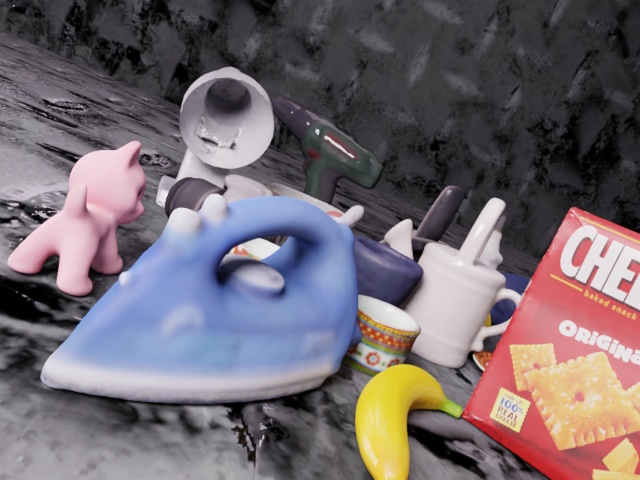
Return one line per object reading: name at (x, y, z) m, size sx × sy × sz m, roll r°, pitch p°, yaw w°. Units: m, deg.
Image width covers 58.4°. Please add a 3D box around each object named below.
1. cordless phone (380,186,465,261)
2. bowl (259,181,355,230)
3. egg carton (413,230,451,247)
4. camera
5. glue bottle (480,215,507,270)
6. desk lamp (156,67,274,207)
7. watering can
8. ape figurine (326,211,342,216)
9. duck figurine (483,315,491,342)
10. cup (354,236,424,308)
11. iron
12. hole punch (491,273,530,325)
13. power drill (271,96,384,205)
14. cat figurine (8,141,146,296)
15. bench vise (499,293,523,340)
cordless phone at (0.172, -0.018, 0.993) m, size 0.093 × 0.185 × 0.148 m, roll 32°, pitch 14°, yaw 38°
bowl at (-0.034, -0.027, 0.892) m, size 0.167 × 0.075 × 0.167 m, roll 23°, pitch 11°, yaw -4°
egg carton at (0.214, 0.033, 1.145) m, size 0.107 × 0.069 × 0.150 m, roll 24°, pitch 11°, yaw 2°
camera at (-0.105, -0.031, 0.692) m, size 0.136 × 0.101 × 0.143 m, roll 28°, pitch 11°, yaw 21°
glue bottle at (0.265, 0.039, 0.946) m, size 0.037 × 0.173 × 0.077 m, roll 15°, pitch 14°, yaw -38°
desk lamp at (-0.150, -0.137, 0.800) m, size 0.118 × 0.213 × 0.203 m, roll 20°, pitch 11°, yaw -20°
watering can at (0.155, 0.037, 0.664) m, size 0.173 × 0.194 × 0.101 m, roll 23°, pitch 11°, yaw -3°
ape figurine at (0.007, 0.003, 0.789) m, size 0.078 × 0.092 × 0.076 m, roll 15°, pitch 14°, yaw -38°
duck figurine at (0.213, 0.093, 0.809) m, size 0.105 × 0.086 × 0.077 m, roll 14°, pitch 15°, yaw -43°
cup at (0.043, 0.050, 0.630) m, size 0.118 × 0.095 × 0.091 m, roll 22°, pitch 11°, yaw -7°
iron at (-0.054, 0.027, 0.409) m, size 0.118 × 0.141 × 0.259 m, roll 30°, pitch 12°, yaw 31°
hole punch at (0.341, 0.117, 0.950) m, size 0.109 × 0.091 × 0.101 m, roll 20°, pitch 11°, yaw -21°
power drill at (-0.016, -0.118, 1.010) m, size 0.229 × 0.208 × 0.076 m, roll 24°, pitch 11°, yaw 4°
cat figurine at (-0.184, -0.031, 0.472) m, size 0.067 × 0.118 × 0.128 m, roll 23°, pitch 11°, yaw -6°
bench vise at (0.358, 0.086, 0.791) m, size 0.208 × 0.220 × 0.121 m, roll 12°, pitch 15°, yaw -46°
